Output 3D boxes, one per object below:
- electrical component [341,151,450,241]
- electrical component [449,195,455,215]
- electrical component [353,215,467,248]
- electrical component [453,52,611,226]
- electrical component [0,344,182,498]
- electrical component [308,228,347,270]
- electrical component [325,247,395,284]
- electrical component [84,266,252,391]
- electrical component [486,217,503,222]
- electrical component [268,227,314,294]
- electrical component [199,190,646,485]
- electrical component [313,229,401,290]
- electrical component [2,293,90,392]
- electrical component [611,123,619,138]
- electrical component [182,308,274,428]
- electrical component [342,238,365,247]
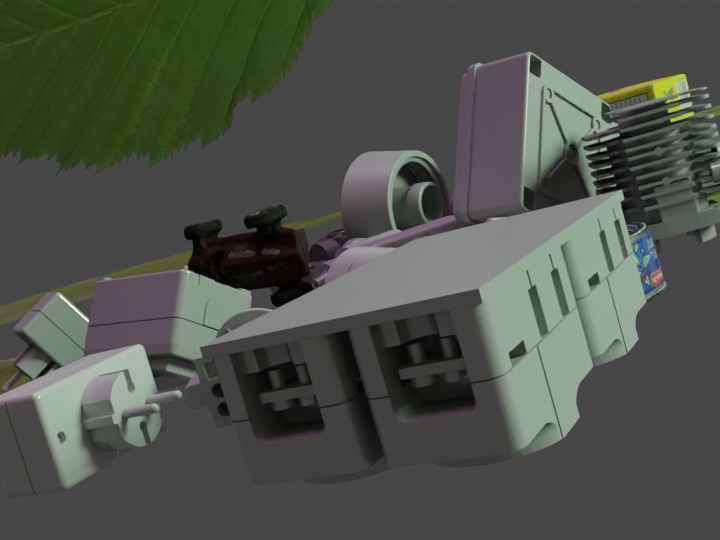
[{"bbox_3d":[0.040,-0.055,0.956,0.060,0.108,0.108,-4,12,37],"label":"electrical component"},{"bbox_3d":[0.149,-0.059,0.931,0.074,0.052,0.138,-21,7,-38],"label":"electrical component"},{"bbox_3d":[0.050,-0.006,0.734,0.083,0.047,0.076,-19,6,-23],"label":"electrical component"},{"bbox_3d":[0.117,-0.073,0.715,0.056,0.108,0.109,-8,-19,42],"label":"electrical component"},{"bbox_3d":[-0.121,0.068,0.516,0.076,0.047,0.083,-13,7,27],"label":"electrical component"},{"bbox_3d":[-0.021,-0.013,1.007,0.079,0.044,0.077,-20,7,-32],"label":"electrical component"},{"bbox_3d":[0.015,0.013,0.631,0.055,0.055,0.047,-21,11,-36],"label":"electrical component"},{"bbox_3d":[-0.123,0.039,0.661,0.096,0.061,0.062,-7,-21,36],"label":"electrical component"},{"bbox_3d":[0.073,-0.003,0.655,0.055,0.048,0.066,-22,13,-6],"label":"electrical component"},{"bbox_3d":[-0.073,-0.008,1.048,0.048,0.055,0.066,-21,7,-35],"label":"electrical component"},{"bbox_3d":[0.039,0.024,0.426,0.105,0.060,0.186,-13,7,29],"label":"electrical component"},{"bbox_3d":[0.000,0.000,0.835,0.081,0.043,0.043,-20,7,-29],"label":"electrical component"},{"bbox_3d":[-0.226,0.066,0.785,0.076,0.065,0.047,-50,18,-19],"label":"electrical component"},{"bbox_3d":[0.164,-0.064,0.813,0.059,0.053,0.095,-10,32,47],"label":"electrical component"},{"bbox_3d":[-0.052,0.047,0.541,0.066,0.048,0.055,-15,14,6],"label":"electrical component"},{"bbox_3d":[0.009,-0.006,0.897,0.040,0.040,0.046,-20,13,-30],"label":"electrical component"}]
